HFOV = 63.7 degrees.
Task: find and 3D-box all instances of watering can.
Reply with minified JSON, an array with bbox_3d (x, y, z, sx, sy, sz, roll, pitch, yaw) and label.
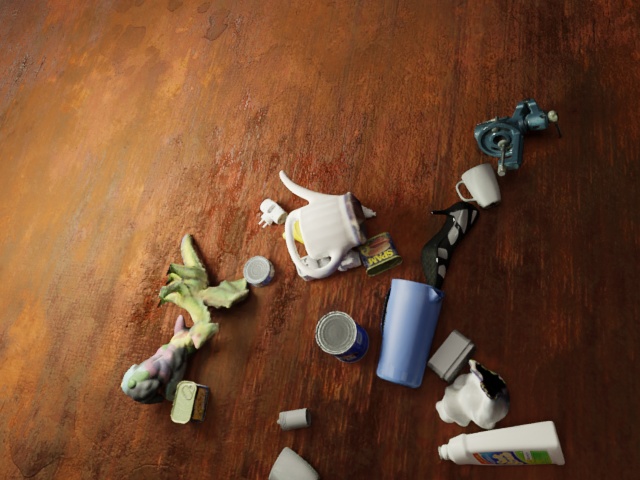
[{"bbox_3d":[0.004,-0.071,1.404,0.224,0.354,0.102,-18,-25,10],"label":"watering can"}]

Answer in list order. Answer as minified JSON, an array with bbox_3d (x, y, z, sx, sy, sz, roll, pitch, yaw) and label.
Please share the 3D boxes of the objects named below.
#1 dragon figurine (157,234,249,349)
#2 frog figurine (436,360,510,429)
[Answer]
[{"bbox_3d":[-0.323,0.129,1.475,0.242,0.119,0.420,13,40,-6],"label":"dragon figurine"},{"bbox_3d":[0.348,0.371,1.171,0.122,0.157,0.140,10,31,-34],"label":"frog figurine"}]
